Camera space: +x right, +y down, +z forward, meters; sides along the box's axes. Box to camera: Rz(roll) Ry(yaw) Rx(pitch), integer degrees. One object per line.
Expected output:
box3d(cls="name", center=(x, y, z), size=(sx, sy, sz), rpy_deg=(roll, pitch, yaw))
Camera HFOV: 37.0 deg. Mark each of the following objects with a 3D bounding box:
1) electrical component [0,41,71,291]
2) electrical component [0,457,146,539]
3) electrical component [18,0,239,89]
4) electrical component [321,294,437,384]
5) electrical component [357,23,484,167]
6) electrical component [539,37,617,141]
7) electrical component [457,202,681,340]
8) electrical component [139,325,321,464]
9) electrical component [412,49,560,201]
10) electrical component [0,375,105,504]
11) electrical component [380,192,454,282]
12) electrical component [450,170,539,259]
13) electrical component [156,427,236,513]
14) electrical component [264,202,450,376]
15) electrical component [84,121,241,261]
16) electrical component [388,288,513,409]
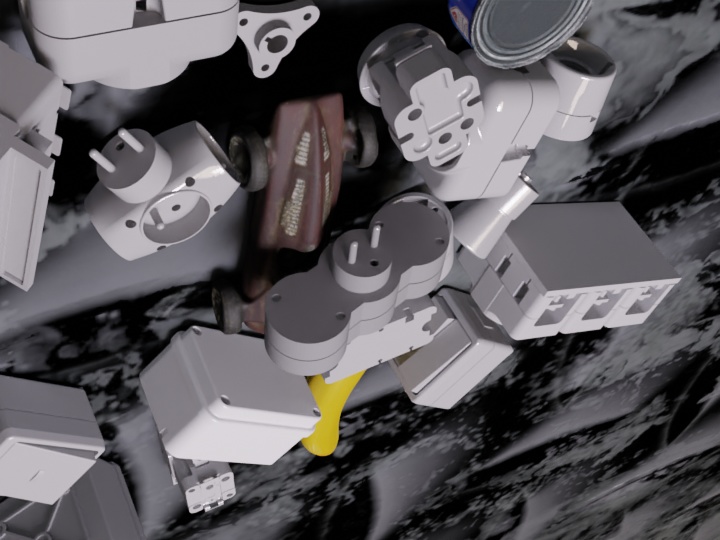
box3d(cls="electrical component", center=(-0.175, -0.047, 0.497), size=(0.063, 0.079, 0.121), rpy_deg=(-62, -175, -33))
box3d(cls="electrical component", center=(-0.220, 0.209, 0.802), size=(0.109, 0.108, 0.056), rpy_deg=(-35, 145, 6))
box3d(cls="electrical component", center=(-0.105, -0.123, 0.492), size=(0.095, 0.053, 0.059), rpy_deg=(-16, 145, -22))
box3d(cls="electrical component", center=(0.003, 0.035, 0.794), size=(0.089, 0.055, 0.050), rpy_deg=(-21, 146, -15))
box3d(cls="electrical component", center=(0.033, -0.106, 0.626), size=(0.058, 0.057, 0.078), rpy_deg=(-29, 148, -3))
box3d(cls="electrical component", center=(0.134, -0.119, 0.695), size=(0.055, 0.055, 0.047), rpy_deg=(-10, 138, -30))
box3d(cls="electrical component", center=(0.162, 0.000, 0.846), size=(0.150, 0.089, 0.061), rpy_deg=(-4, 139, -36))
box3d(cls="electrical component", center=(-0.091, 0.091, 0.774), size=(0.057, 0.078, 0.113), rpy_deg=(-43, 146, 23))
box3d(cls="electrical component", center=(0.074, -0.091, 0.683), size=(0.059, 0.053, 0.095), rpy_deg=(-7, 141, -33))
box3d(cls="electrical component", center=(-0.226, 0.113, 0.708), size=(0.062, 0.061, 0.096), rpy_deg=(-44, 146, 19))
box3d(cls="electrical component", center=(0.039, -0.019, 0.754), size=(0.055, 0.055, 0.047), rpy_deg=(-28, 151, -5))
box3d(cls="electrical component", center=(0.097, -0.046, 0.777), size=(0.065, 0.044, 0.044), rpy_deg=(-46, 145, 14))
box3d(cls="electrical component", center=(-0.127, 0.150, 0.839), size=(0.042, 0.063, 0.081), rpy_deg=(-20, 146, -16))
box3d(cls="electrical component", center=(0.000, 0.000, 0.660), size=(0.138, 0.052, 0.073), rpy_deg=(-36, 155, -28))
box3d(cls="electrical component", center=(-0.117, -0.051, 0.590), size=(0.077, 0.044, 0.079), rpy_deg=(-34, 148, 5))
box3d(cls="electrical component", center=(0.064, 0.069, 0.885), size=(0.096, 0.061, 0.061), rpy_deg=(-45, 145, 21))
